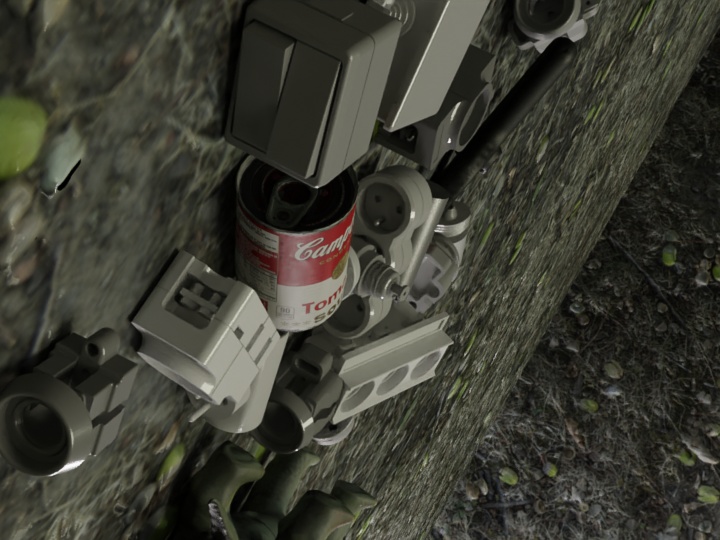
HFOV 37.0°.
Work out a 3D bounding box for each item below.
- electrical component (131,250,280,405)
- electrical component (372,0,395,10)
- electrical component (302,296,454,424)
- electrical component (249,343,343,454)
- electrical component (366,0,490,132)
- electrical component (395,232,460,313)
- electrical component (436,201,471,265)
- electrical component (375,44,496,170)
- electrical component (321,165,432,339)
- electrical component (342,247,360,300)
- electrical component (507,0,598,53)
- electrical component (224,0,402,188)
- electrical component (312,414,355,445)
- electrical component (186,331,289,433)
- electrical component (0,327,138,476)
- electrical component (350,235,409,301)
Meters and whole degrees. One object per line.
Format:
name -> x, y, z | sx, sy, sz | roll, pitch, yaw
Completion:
electrical component -> -0.086, 0.037, 0.601 | 0.055, 0.050, 0.089 | -58, 165, -15
electrical component -> 0.013, -0.170, 0.584 | 0.046, 0.040, 0.040 | -59, 166, 11
electrical component -> 0.009, 0.071, 0.888 | 0.121, 0.063, 0.078 | -20, 146, -41
electrical component -> -0.052, 0.102, 0.816 | 0.057, 0.058, 0.078 | -46, 159, -52
electrical component -> 0.031, -0.140, 0.665 | 0.100, 0.048, 0.099 | -34, 152, -62
electrical component -> 0.057, 0.000, 0.985 | 0.078, 0.058, 0.057 | -44, -177, 40
electrical component -> 0.082, -0.037, 1.033 | 0.043, 0.043, 0.081 | -53, 162, -30
electrical component -> 0.059, -0.123, 0.785 | 0.089, 0.056, 0.050 | -52, 162, -31
electrical component -> 0.016, -0.017, 0.835 | 0.074, 0.052, 0.138 | -32, 147, -61
electrical component -> -0.032, 0.004, 0.732 | 0.055, 0.048, 0.066 | -29, 146, -50
electrical component -> 0.165, -0.224, 0.935 | 0.078, 0.058, 0.057 | -25, 171, 16
electrical component -> -0.028, -0.088, 0.547 | 0.061, 0.062, 0.096 | -44, 157, -49
electrical component -> -0.031, 0.123, 0.930 | 0.055, 0.055, 0.047 | -58, 168, -15
electrical component -> -0.083, 0.068, 0.676 | 0.079, 0.044, 0.077 | -39, 153, -55
electrical component -> -0.137, 0.064, 0.495 | 0.066, 0.048, 0.055 | -68, 171, 22
electrical component -> 0.000, 0.000, 0.773 | 0.040, 0.078, 0.040 | -45, 151, -34
